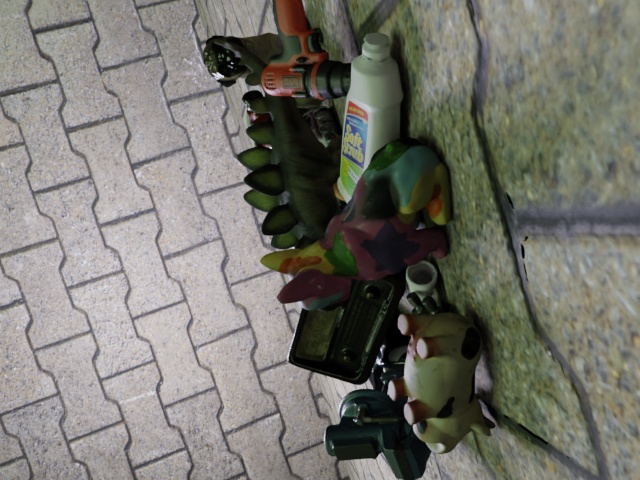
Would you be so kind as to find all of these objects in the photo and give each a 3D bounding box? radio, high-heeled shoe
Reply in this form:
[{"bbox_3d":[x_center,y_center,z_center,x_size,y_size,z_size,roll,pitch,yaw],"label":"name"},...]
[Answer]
[{"bbox_3d":[0.041,0.107,0.802,0.073,0.131,0.229,-64,-8,-54],"label":"radio"},{"bbox_3d":[0.136,0.150,0.904,0.249,0.086,0.145,-21,49,60],"label":"high-heeled shoe"}]

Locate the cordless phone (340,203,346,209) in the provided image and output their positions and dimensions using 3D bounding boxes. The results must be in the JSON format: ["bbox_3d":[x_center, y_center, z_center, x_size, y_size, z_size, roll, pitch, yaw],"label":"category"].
[{"bbox_3d":[0.038,0.035,0.932,0.089,0.146,0.184,3,110,47],"label":"cordless phone"}]

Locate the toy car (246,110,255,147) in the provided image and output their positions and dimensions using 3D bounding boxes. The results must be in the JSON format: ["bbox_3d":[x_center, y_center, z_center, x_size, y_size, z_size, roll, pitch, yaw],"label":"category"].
[{"bbox_3d":[-0.126,-0.194,1.163,0.073,0.056,0.201,-75,-19,-78],"label":"toy car"}]

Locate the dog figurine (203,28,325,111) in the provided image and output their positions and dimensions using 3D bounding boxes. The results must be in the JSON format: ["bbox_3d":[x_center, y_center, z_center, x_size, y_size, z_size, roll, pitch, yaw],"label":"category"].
[{"bbox_3d":[-0.091,-0.277,0.918,0.121,0.191,0.172,-125,18,-60],"label":"dog figurine"}]

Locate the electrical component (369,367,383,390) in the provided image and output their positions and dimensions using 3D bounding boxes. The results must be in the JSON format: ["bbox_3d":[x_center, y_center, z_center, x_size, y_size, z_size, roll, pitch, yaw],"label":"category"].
[{"bbox_3d":[0.117,0.249,1.123,0.115,0.058,0.134,-118,14,-51],"label":"electrical component"}]

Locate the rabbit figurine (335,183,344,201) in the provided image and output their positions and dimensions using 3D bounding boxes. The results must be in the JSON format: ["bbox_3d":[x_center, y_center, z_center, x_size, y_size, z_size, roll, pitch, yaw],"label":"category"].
[{"bbox_3d":[-0.012,-0.116,1.023,0.163,0.122,0.173,-126,39,-53],"label":"rabbit figurine"}]

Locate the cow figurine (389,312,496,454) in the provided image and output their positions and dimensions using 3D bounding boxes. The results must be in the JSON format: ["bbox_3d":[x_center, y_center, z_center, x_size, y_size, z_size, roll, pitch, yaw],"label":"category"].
[{"bbox_3d":[0.155,0.178,0.660,0.086,0.127,0.194,-127,35,-61],"label":"cow figurine"}]

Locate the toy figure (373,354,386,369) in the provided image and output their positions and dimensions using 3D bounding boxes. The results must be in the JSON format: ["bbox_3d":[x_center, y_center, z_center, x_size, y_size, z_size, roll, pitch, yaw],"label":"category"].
[{"bbox_3d":[0.112,0.190,1.036,0.155,0.058,0.064,-117,35,-54],"label":"toy figure"}]

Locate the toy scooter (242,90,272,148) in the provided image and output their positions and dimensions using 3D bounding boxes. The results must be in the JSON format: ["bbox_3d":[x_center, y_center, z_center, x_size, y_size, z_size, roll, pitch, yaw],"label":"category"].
[{"bbox_3d":[-0.080,-0.185,0.987,0.184,0.075,0.135,48,161,40],"label":"toy scooter"}]

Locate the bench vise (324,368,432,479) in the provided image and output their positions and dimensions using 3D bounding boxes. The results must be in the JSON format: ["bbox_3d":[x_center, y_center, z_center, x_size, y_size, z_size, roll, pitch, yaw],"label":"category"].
[{"bbox_3d":[0.124,0.291,0.920,0.128,0.224,0.241,58,-154,-13],"label":"bench vise"}]

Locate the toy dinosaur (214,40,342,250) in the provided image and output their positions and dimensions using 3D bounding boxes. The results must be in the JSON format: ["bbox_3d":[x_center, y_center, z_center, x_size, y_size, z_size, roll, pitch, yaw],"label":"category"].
[{"bbox_3d":[-0.023,-0.101,0.843,0.105,0.199,0.471,171,79,-77],"label":"toy dinosaur"}]

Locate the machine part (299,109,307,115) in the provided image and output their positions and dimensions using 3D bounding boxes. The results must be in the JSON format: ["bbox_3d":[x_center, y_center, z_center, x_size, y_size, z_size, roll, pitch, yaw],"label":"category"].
[{"bbox_3d":[-0.051,-0.296,1.027,0.039,0.084,0.138,-85,-5,-64],"label":"machine part"}]

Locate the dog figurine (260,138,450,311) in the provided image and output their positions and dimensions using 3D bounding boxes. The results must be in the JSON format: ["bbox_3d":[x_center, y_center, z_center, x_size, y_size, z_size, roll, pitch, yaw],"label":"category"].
[{"bbox_3d":[0.037,-0.007,0.630,0.109,0.219,0.191,-124,17,-46],"label":"dog figurine"}]

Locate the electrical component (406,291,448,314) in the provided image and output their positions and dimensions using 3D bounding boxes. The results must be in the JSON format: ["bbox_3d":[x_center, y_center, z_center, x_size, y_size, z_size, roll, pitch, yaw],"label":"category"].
[{"bbox_3d":[0.153,0.106,0.702,0.094,0.021,0.063,51,164,-19],"label":"electrical component"}]
